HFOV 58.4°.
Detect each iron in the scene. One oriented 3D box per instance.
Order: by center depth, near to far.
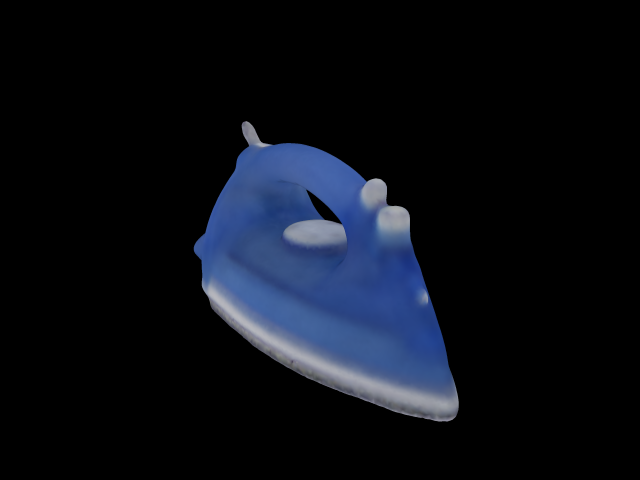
[{"bbox_3d":[0.004,0.001,0.400,0.119,0.141,0.257,-14,24,-33],"label":"iron"}]
